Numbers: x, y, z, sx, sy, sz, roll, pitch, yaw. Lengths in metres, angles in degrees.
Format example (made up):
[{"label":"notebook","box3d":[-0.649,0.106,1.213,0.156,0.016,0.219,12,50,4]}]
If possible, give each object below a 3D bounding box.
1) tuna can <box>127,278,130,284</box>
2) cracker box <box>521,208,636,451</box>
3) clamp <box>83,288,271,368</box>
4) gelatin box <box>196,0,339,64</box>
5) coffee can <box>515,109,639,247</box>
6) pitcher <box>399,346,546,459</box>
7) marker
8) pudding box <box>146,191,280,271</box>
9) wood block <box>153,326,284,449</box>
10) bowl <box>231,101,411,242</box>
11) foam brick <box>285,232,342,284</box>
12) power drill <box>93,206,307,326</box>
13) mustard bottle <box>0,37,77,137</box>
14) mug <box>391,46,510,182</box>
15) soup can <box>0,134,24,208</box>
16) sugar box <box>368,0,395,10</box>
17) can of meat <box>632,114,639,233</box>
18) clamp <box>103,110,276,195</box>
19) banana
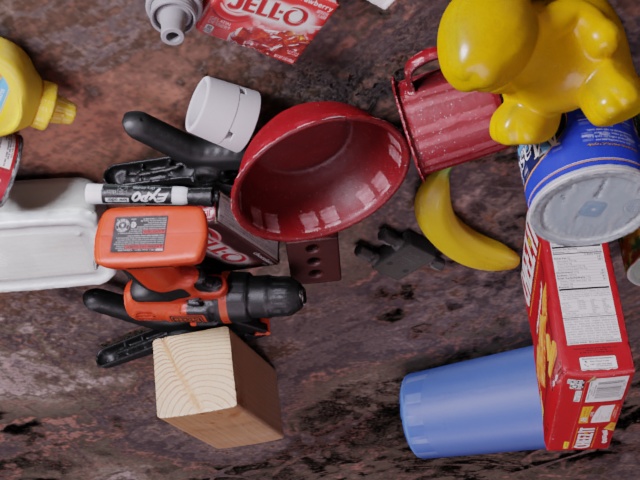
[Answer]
[{"label":"tuna can","box3d":[-0.158,0.035,1.116,0.086,0.034,0.086,-2,145,-2]},{"label":"cracker box","box3d":[0.247,0.078,1.057,0.072,0.213,0.164,-4,145,3]},{"label":"clamp","box3d":[-0.162,0.094,1.193,0.210,0.036,0.164,-5,150,-1]},{"label":"gelatin box","box3d":[-0.041,-0.181,0.824,0.089,0.030,0.073,16,140,-26]},{"label":"coffee can","box3d":[0.215,-0.080,0.893,0.103,0.140,0.103,-2,145,-2]},{"label":"pitcher","box3d":[0.230,0.200,1.318,0.243,0.145,0.149,-12,132,18]},{"label":"marker","box3d":[-0.151,-0.040,0.967,0.121,0.020,0.020,1,145,3]},{"label":"pudding box","box3d":[-0.104,-0.005,1.035,0.090,0.039,0.113,-8,156,30]},{"label":"wood block","box3d":[-0.113,0.176,1.230,0.090,0.091,0.206,-11,159,9]},{"label":"bowl","box3d":[-0.006,-0.068,0.922,0.162,0.055,0.162,-14,146,-10]},{"label":"foam brick","box3d":[-0.007,0.001,1.067,0.053,0.051,0.078,-5,145,2]},{"label":"power drill","box3d":[-0.117,0.031,1.000,0.184,0.057,0.187,-3,155,10]},{"label":"mustard bottle","box3d":[-0.288,-0.129,0.852,0.191,0.058,0.096,16,135,-25]},{"label":"mug","box3d":[0.108,-0.113,0.888,0.081,0.093,0.117,-17,131,10]},{"label":"soup can","box3d":[-0.316,-0.074,0.919,0.102,0.068,0.069,18,139,-27]},{"label":"sugar box","box3d":[0.007,-0.235,0.739,0.176,0.048,0.093,22,138,-30]},{"label":"can of meat","box3d":[0.278,-0.071,0.947,0.057,0.102,0.084,15,139,-28]},{"label":"clamp","box3d":[-0.114,-0.067,0.974,0.171,0.039,0.120,13,158,-25]},{"label":"banana","box3d":[0.141,-0.012,1.073,0.070,0.037,0.197,-17,143,20]}]
